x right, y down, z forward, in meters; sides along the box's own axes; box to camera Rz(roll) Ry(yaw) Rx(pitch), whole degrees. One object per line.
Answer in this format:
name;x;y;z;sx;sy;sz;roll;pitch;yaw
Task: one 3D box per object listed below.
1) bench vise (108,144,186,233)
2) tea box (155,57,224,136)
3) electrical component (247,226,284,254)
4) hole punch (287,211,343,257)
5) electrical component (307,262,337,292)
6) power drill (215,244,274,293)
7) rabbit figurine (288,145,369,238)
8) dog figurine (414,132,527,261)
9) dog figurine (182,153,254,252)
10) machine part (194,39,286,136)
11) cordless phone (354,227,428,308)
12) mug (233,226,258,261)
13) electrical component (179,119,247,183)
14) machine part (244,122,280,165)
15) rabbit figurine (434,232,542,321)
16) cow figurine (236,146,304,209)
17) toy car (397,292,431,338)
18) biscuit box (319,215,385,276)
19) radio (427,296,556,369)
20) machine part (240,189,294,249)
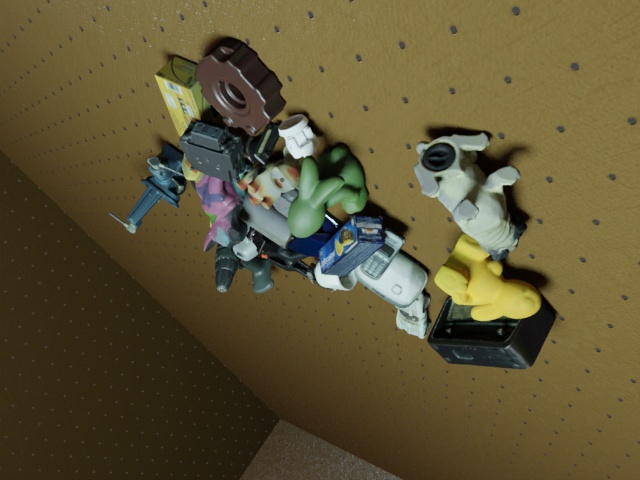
bench vise;-0.431;-0.123;1.404;0.129;0.240;0.223;36;171;-5
tea box;-0.258;-0.277;1.102;0.098;0.068;0.169;28;154;19
electrical component;-0.118;-0.004;1.360;0.075;0.119;0.047;51;127;35
hole punch;-0.002;-0.004;1.211;0.116;0.092;0.142;36;151;-6
electrical component;0.019;0.088;1.354;0.102;0.045;0.078;28;141;-7
power drill;-0.217;0.076;1.496;0.086;0.232;0.207;-24;141;27
rabbit figurine;0.009;-0.079;0.972;0.121;0.170;0.159;31;154;11
dog figurine;0.228;-0.062;0.826;0.172;0.121;0.190;61;-173;31
dog figurine;-0.242;-0.086;1.237;0.192;0.108;0.219;25;116;22
machine part;-0.149;-0.275;0.982;0.179;0.056;0.179;29;153;17
cordless phone;0.161;0.048;1.096;0.147;0.089;0.184;35;150;7
mug;-0.178;-0.003;1.409;0.081;0.107;0.109;31;156;9
electrical component;-0.215;-0.181;1.081;0.115;0.058;0.134;16;153;10
machine part;-0.116;-0.188;1.074;0.039;0.084;0.139;21;171;-25
rabbit figurine;0.296;0.088;0.943;0.173;0.122;0.162;26;157;22
cow figurine;-0.087;-0.128;1.096;0.085;0.127;0.195;48;167;-19
toy car;0.215;0.170;1.253;0.074;0.056;0.201;23;150;27
biscuit box;0.059;0.016;1.095;0.063;0.059;0.202;3;157;-21
radio;0.321;0.172;1.036;0.073;0.131;0.230;44;154;-16
machine part;-0.131;-0.054;1.301;0.243;0.079;0.079;32;154;10
